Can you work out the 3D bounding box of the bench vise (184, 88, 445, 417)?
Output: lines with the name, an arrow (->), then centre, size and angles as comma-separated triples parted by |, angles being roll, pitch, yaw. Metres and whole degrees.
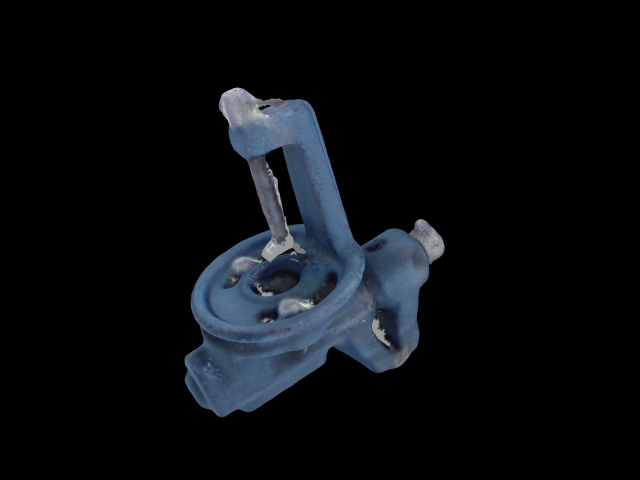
bench vise -> -0.005, -0.002, 0.407 | 0.121, 0.220, 0.208 | 19, 30, 36
